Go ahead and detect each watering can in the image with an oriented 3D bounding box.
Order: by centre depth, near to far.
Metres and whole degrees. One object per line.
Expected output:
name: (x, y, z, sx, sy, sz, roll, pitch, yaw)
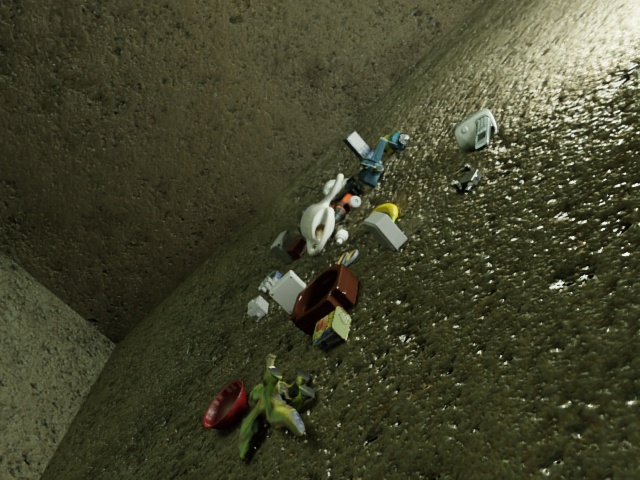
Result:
watering can: (0.006, -0.106, 2.106, 0.225, 0.103, 0.348, 17, 90, 66)

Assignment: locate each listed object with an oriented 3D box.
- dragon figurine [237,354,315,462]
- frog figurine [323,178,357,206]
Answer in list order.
dragon figurine: (-0.127, 0.441, 1.275, 0.241, 0.122, 0.414, -60, 12, 8)
frog figurine: (0.090, -0.242, 2.370, 0.156, 0.123, 0.139, -47, -9, 37)
